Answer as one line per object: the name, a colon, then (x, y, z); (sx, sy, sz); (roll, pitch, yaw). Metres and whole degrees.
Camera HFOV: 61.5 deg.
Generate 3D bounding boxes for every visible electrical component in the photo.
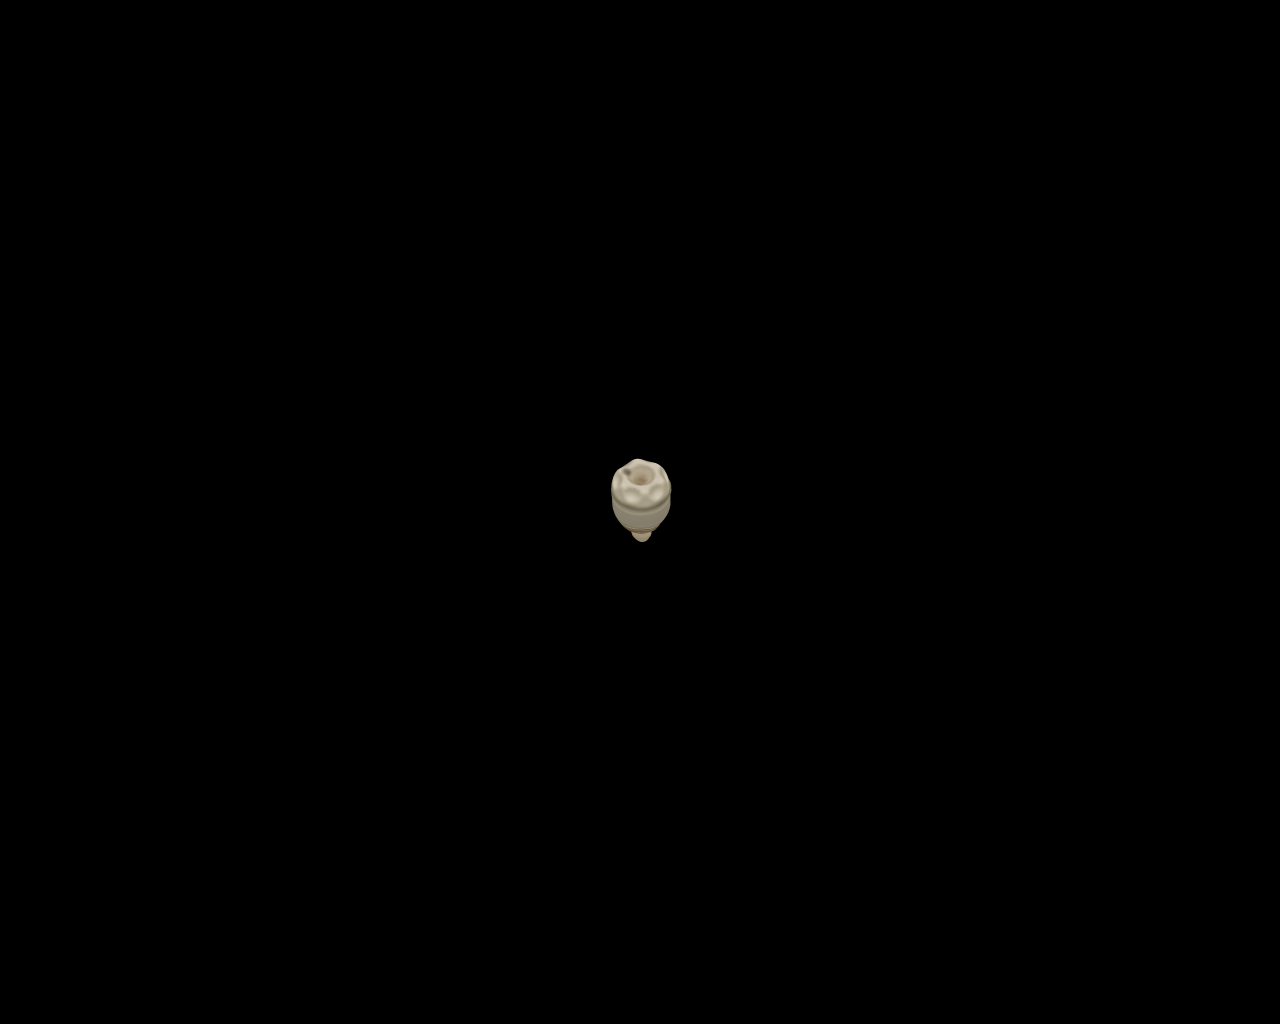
electrical component: (0.001, -0.003, 0.650); (0.035, 0.035, 0.061); (0, -39, 0)
